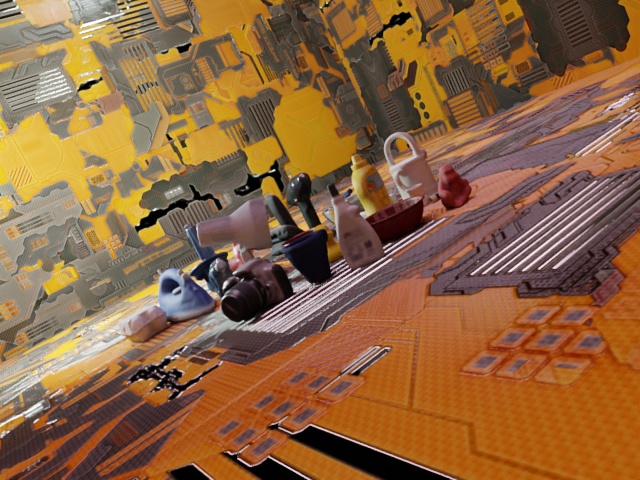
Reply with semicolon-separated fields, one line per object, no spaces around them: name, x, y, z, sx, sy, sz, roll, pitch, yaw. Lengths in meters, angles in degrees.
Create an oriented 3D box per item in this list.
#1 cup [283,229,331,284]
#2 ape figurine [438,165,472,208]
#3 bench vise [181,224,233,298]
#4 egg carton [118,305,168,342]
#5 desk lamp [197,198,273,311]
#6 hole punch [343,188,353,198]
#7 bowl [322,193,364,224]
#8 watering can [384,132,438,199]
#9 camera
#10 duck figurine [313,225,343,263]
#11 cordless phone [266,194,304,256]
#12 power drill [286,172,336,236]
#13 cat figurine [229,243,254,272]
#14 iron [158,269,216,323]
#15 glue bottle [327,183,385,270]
cup;-0.010;0.035;1.183;0.091;0.095;0.118;-18;11;44
ape figurine;0.286;-0.120;1.248;0.078;0.092;0.076;-27;8;-7
bench vise;-0.296;0.046;1.576;0.122;0.220;0.206;-33;10;-39
egg carton;-0.472;0.225;1.526;0.107;0.069;0.150;-32;10;-35
desk lamp;-0.182;0.029;1.338;0.203;0.213;0.118;-27;8;-6
hole punch;0.076;-0.107;1.850;0.101;0.091;0.109;-25;8;12
bowl;0.095;-0.086;1.712;0.167;0.075;0.167;-26;8;4
watering can;0.236;-0.193;1.513;0.100;0.194;0.173;-24;8;18
camera;-0.152;0.104;1.163;0.142;0.101;0.137;-20;10;38
duck figurine;0.012;0.005;1.340;0.077;0.086;0.104;-29;8;-16
cordless phone;-0.134;-0.052;1.821;0.147;0.185;0.094;-19;11;43
power drill;-0.032;-0.095;1.686;0.076;0.208;0.229;-28;8;-15
cat figurine;-0.249;0.053;1.751;0.128;0.118;0.067;-26;8;3
iron;-0.362;0.132;1.516;0.119;0.141;0.257;-31;9;-32
glue bottle;0.058;-0.032;1.113;0.078;0.173;0.037;-24;9;17
